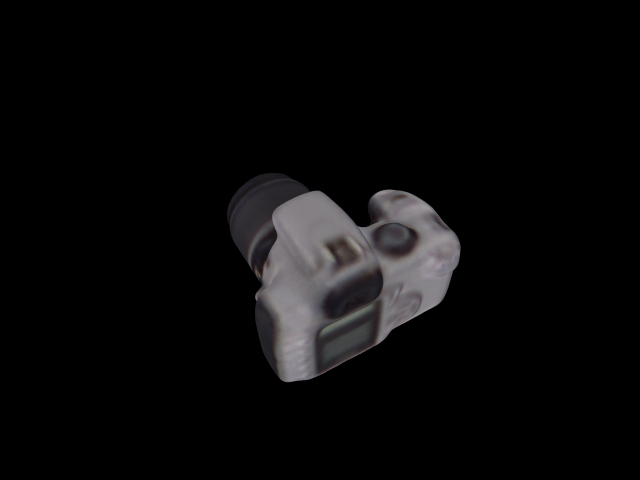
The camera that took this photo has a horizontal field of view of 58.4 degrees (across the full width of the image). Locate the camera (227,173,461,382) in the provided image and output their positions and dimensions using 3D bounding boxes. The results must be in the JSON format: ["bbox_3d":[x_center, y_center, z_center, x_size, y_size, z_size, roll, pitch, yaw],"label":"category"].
[{"bbox_3d":[0.004,0.001,0.400,0.143,0.101,0.136,-25,54,-20],"label":"camera"}]
